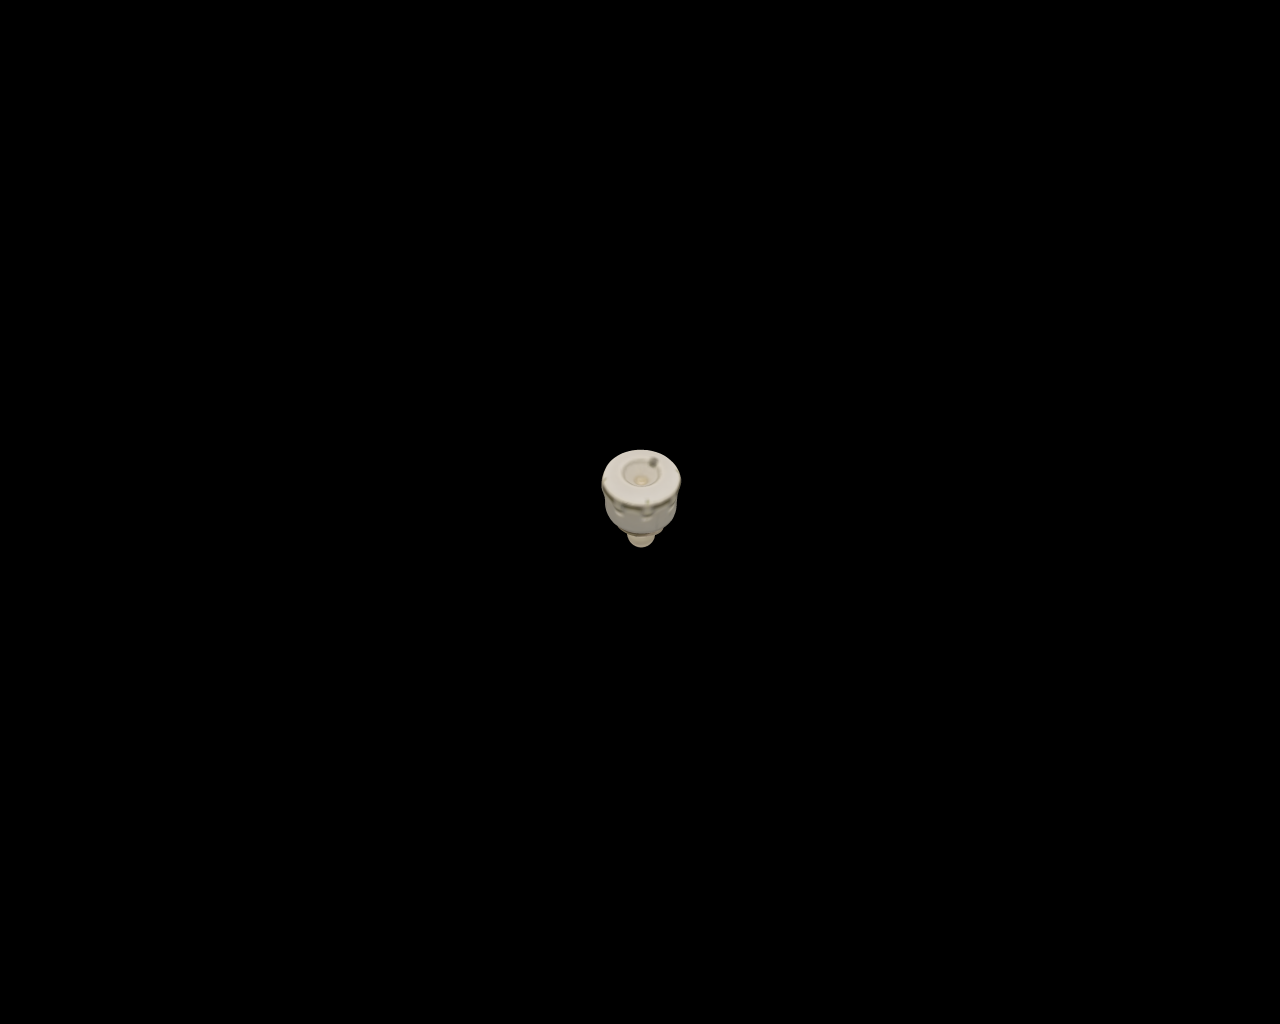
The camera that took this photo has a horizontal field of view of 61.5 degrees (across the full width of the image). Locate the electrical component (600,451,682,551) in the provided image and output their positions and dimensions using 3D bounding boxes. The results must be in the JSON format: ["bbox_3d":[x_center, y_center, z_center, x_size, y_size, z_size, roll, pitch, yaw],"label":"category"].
[{"bbox_3d":[0.001,-0.003,0.650,0.048,0.048,0.062,0,-43,0],"label":"electrical component"}]
